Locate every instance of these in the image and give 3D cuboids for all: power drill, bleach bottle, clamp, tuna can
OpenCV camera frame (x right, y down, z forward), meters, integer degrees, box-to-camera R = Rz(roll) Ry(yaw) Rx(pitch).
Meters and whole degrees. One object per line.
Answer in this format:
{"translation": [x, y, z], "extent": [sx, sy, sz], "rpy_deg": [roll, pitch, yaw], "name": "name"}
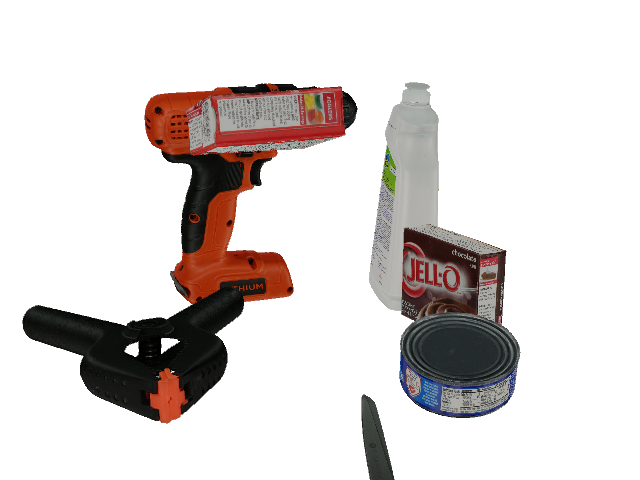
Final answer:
{"translation": [-0.059, -0.042, 0.920], "extent": [0.184, 0.188, 0.057], "rpy_deg": [-5, 21, -19], "name": "power drill"}
{"translation": [0.102, -0.053, 1.220], "extent": [0.068, 0.251, 0.103], "rpy_deg": [-3, 23, -15], "name": "bleach bottle"}
{"translation": [-0.108, 0.070, 0.729], "extent": [0.164, 0.036, 0.210], "rpy_deg": [-8, 14, -21], "name": "clamp"}
{"translation": [0.100, 0.090, 0.774], "extent": [0.086, 0.034, 0.086], "rpy_deg": [0, 31, 0], "name": "tuna can"}

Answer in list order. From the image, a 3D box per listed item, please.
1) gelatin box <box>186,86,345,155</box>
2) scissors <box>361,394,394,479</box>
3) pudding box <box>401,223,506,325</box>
{"translation": [-0.033, -0.067, 0.605], "extent": [0.073, 0.030, 0.089], "rpy_deg": [-5, 3, -15], "name": "gelatin box"}
{"translation": [0.056, 0.157, 0.603], "extent": [0.096, 0.016, 0.201], "rpy_deg": [10, 31, 6], "name": "scissors"}
{"translation": [0.124, 0.040, 1.009], "extent": [0.039, 0.090, 0.114], "rpy_deg": [-12, 19, -34], "name": "pudding box"}
